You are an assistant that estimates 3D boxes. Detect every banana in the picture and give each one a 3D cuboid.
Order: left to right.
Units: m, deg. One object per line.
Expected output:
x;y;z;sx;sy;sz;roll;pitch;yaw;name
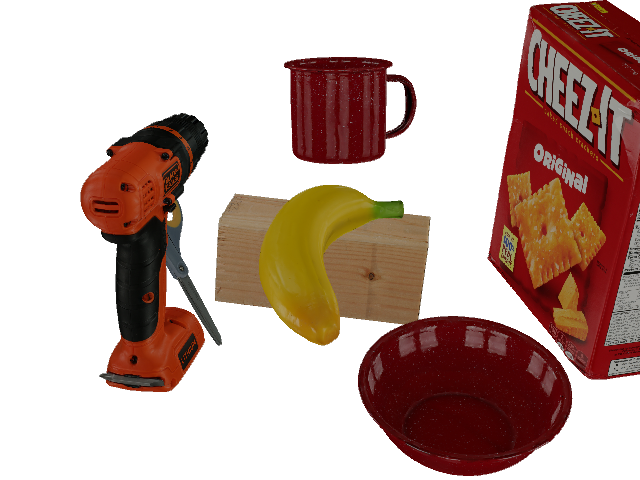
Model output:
-0.001;0.004;0.633;0.070;0.037;0.197;3;24;15;banana

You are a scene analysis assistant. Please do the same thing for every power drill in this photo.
-0.126;0.006;0.819;0.057;0.188;0.184;4;22;13;power drill

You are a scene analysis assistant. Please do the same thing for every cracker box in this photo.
0.190;-0.036;0.741;0.072;0.214;0.164;-7;34;-16;cracker box

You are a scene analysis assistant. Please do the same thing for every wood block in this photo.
0.003;0.019;1.089;0.206;0.091;0.090;7;22;5;wood block

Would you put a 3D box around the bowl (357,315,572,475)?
0.109;0.128;0.823;0.162;0.055;0.162;0;35;0;bowl

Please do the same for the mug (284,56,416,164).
0.027;-0.114;0.923;0.117;0.081;0.093;-6;16;-18;mug

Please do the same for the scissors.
-0.157;0.017;1.217;0.016;0.201;0.096;-28;17;38;scissors
